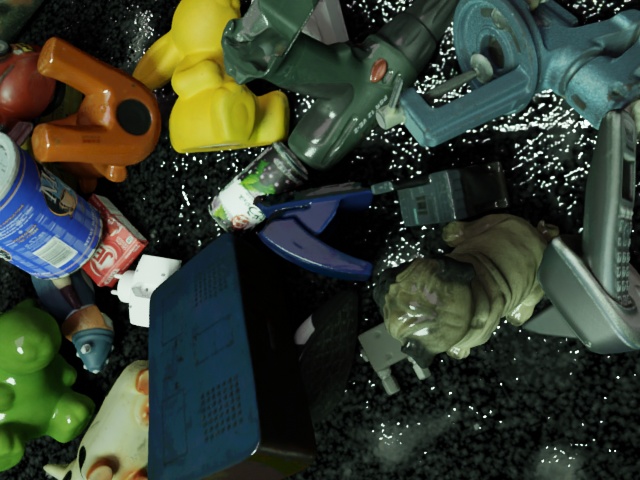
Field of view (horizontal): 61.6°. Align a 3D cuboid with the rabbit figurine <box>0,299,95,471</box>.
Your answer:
[{"bbox_3d":[-0.316,0.131,0.582,0.159,0.121,0.170,48,129,32],"label":"rabbit figurine"}]

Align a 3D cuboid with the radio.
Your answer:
[{"bbox_3d":[-0.094,0.116,0.504,0.131,0.073,0.230,-35,44,20],"label":"radio"}]

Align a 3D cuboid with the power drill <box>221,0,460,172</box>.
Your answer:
[{"bbox_3d":[0.021,-0.181,0.502,0.086,0.207,0.232,46,108,25],"label":"power drill"}]

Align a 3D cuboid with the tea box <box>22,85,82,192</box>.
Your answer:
[{"bbox_3d":[-0.358,-0.135,0.665,0.098,0.068,0.169,-3,81,15],"label":"tea box"}]

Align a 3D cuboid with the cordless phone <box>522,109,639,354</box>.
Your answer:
[{"bbox_3d":[0.241,-0.006,0.444,0.089,0.146,0.184,9,94,44],"label":"cordless phone"}]

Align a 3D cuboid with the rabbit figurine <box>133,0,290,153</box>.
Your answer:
[{"bbox_3d":[-0.117,-0.183,0.583,0.163,0.122,0.173,5,105,37],"label":"rabbit figurine"}]

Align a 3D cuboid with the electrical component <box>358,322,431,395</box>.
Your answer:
[{"bbox_3d":[0.071,0.103,0.545,0.063,0.021,0.094,-28,77,11],"label":"electrical component"}]

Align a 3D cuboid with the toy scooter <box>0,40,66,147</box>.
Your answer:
[{"bbox_3d":[-0.358,-0.139,0.561,0.075,0.135,0.184,34,90,15],"label":"toy scooter"}]

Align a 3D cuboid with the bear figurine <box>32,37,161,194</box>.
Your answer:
[{"bbox_3d":[-0.260,-0.119,0.579,0.196,0.132,0.120,-2,83,45],"label":"bear figurine"}]

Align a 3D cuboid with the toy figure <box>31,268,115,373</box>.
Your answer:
[{"bbox_3d":[-0.280,0.081,0.620,0.058,0.064,0.154,-38,74,-2],"label":"toy figure"}]

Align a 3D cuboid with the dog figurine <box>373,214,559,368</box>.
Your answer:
[{"bbox_3d":[0.136,0.030,0.450,0.121,0.190,0.172,41,93,16],"label":"dog figurine"}]

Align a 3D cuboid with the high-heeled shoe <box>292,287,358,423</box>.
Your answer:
[{"bbox_3d":[-0.060,0.147,0.566,0.145,0.086,0.248,15,68,45],"label":"high-heeled shoe"}]

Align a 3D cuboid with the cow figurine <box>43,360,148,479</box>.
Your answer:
[{"bbox_3d":[-0.220,0.220,0.568,0.127,0.085,0.195,5,66,57],"label":"cow figurine"}]

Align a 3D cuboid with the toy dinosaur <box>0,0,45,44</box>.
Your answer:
[{"bbox_3d":[-0.501,-0.260,0.699,0.405,0.131,0.192,-9,93,9],"label":"toy dinosaur"}]

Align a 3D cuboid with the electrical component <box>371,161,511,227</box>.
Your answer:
[{"bbox_3d":[0.107,-0.040,0.494,0.075,0.119,0.047,-7,96,56],"label":"electrical component"}]

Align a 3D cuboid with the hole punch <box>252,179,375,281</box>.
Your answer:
[{"bbox_3d":[-0.001,-0.002,0.526,0.116,0.142,0.092,-6,86,2],"label":"hole punch"}]

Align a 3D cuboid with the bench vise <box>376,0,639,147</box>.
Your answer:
[{"bbox_3d":[0.172,-0.142,0.488,0.241,0.128,0.224,-26,69,-7],"label":"bench vise"}]
